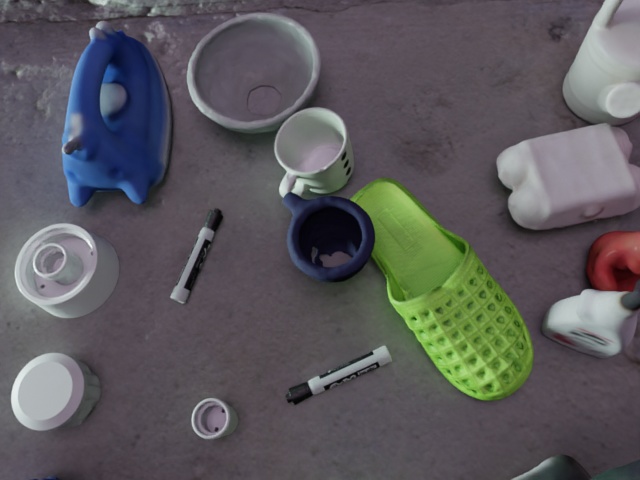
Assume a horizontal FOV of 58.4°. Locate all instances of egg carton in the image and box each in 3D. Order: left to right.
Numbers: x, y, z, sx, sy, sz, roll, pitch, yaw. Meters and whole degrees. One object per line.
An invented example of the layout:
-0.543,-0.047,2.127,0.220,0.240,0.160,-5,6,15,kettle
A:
0.280,-0.068,0.640,0.150,0.069,0.107,-13,69,2,egg carton

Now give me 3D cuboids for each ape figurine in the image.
0.321,0.019,0.591,0.077,0.092,0.076,-10,69,3,ape figurine

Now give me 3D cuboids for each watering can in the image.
0.341,-0.209,0.618,0.101,0.194,0.173,-5,69,5,watering can

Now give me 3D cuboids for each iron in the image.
-0.259,-0.176,0.701,0.118,0.141,0.258,-3,70,6,iron

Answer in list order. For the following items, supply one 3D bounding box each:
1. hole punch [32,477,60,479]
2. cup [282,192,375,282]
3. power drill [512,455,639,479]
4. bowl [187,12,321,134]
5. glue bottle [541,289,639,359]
-0.271,0.294,0.557,0.108,0.091,0.101,23,74,14,hole punch
0.006,0.002,0.631,0.092,0.095,0.117,-44,71,-10,cup
0.215,0.225,0.465,0.229,0.208,0.075,-28,69,-4,power drill
-0.077,-0.198,0.725,0.167,0.075,0.167,-2,70,6,bowl
0.265,0.072,0.535,0.078,0.173,0.037,18,73,13,glue bottle
